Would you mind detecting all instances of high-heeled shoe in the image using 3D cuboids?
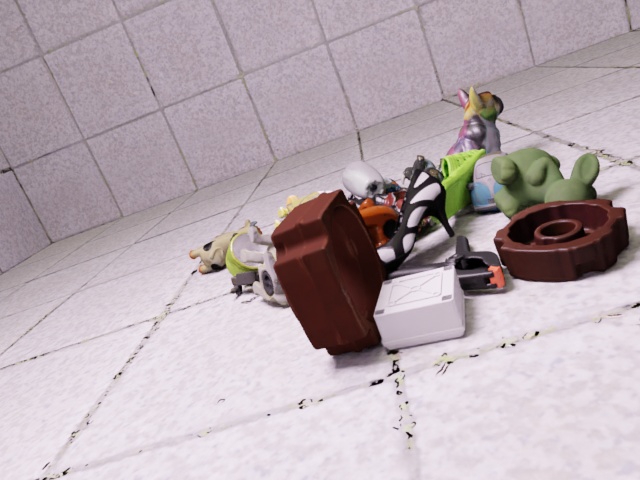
[{"bbox_3d":[0.119,-0.026,0.935,0.249,0.145,0.086,-25,-19,-11],"label":"high-heeled shoe"}]

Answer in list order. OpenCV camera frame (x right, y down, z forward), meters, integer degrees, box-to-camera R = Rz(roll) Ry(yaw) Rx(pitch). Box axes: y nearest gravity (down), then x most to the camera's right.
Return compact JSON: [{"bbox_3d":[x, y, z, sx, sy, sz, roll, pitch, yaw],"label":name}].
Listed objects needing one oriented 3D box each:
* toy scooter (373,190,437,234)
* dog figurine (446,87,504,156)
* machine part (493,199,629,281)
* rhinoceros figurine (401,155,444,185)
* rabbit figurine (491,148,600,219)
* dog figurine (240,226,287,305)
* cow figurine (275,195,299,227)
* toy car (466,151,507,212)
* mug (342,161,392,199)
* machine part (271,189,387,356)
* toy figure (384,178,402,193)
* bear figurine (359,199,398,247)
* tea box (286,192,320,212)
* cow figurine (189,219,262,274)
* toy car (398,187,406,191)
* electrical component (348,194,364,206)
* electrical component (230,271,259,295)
[{"bbox_3d":[0.192,-0.060,1.118,0.135,0.075,0.184,-1,23,-8],"label":"toy scooter"},{"bbox_3d":[0.353,-0.246,1.267,0.192,0.219,0.108,-21,12,-3],"label":"dog figurine"},{"bbox_3d":[0.344,-0.001,0.769,0.179,0.056,0.179,-19,17,6],"label":"machine part"},{"bbox_3d":[0.254,-0.138,1.258,0.073,0.112,0.190,1,25,-15],"label":"rhinoceros figurine"},{"bbox_3d":[0.399,-0.080,0.917,0.159,0.121,0.170,-16,33,-9],"label":"rabbit figurine"},{"bbox_3d":[-0.036,0.037,1.050,0.190,0.172,0.121,-11,-22,-30],"label":"dog figurine"},{"bbox_3d":[-0.050,-0.050,1.298,0.098,0.068,0.167,-5,-25,-19],"label":"cow figurine"},{"bbox_3d":[0.358,-0.125,1.075,0.109,0.102,0.162,-9,21,33],"label":"toy car"},{"bbox_3d":[0.119,-0.131,1.263,0.109,0.080,0.107,5,21,-19],"label":"mug"},{"bbox_3d":[0.020,0.044,0.762,0.087,0.201,0.201,-18,16,22],"label":"machine part"},{"bbox_3d":[0.182,-0.123,1.364,0.064,0.057,0.154,2,13,-3],"label":"toy figure"},{"bbox_3d":[0.068,-0.017,1.047,0.132,0.120,0.196,-27,16,-27],"label":"bear figurine"},{"bbox_3d":[0.007,0.006,0.963,0.068,0.169,0.098,-23,18,-9],"label":"tea box"},{"bbox_3d":[-0.229,0.010,1.406,0.127,0.085,0.195,-14,14,43],"label":"cow figurine"},{"bbox_3d":[0.146,-0.080,1.279,0.073,0.056,0.202,-41,23,-33],"label":"toy car"},{"bbox_3d":[0.092,-0.053,1.210,0.075,0.047,0.119,-56,35,-2],"label":"electrical component"},{"bbox_3d":[-0.142,0.089,1.118,0.102,0.045,0.078,-9,-9,27],"label":"electrical component"}]
